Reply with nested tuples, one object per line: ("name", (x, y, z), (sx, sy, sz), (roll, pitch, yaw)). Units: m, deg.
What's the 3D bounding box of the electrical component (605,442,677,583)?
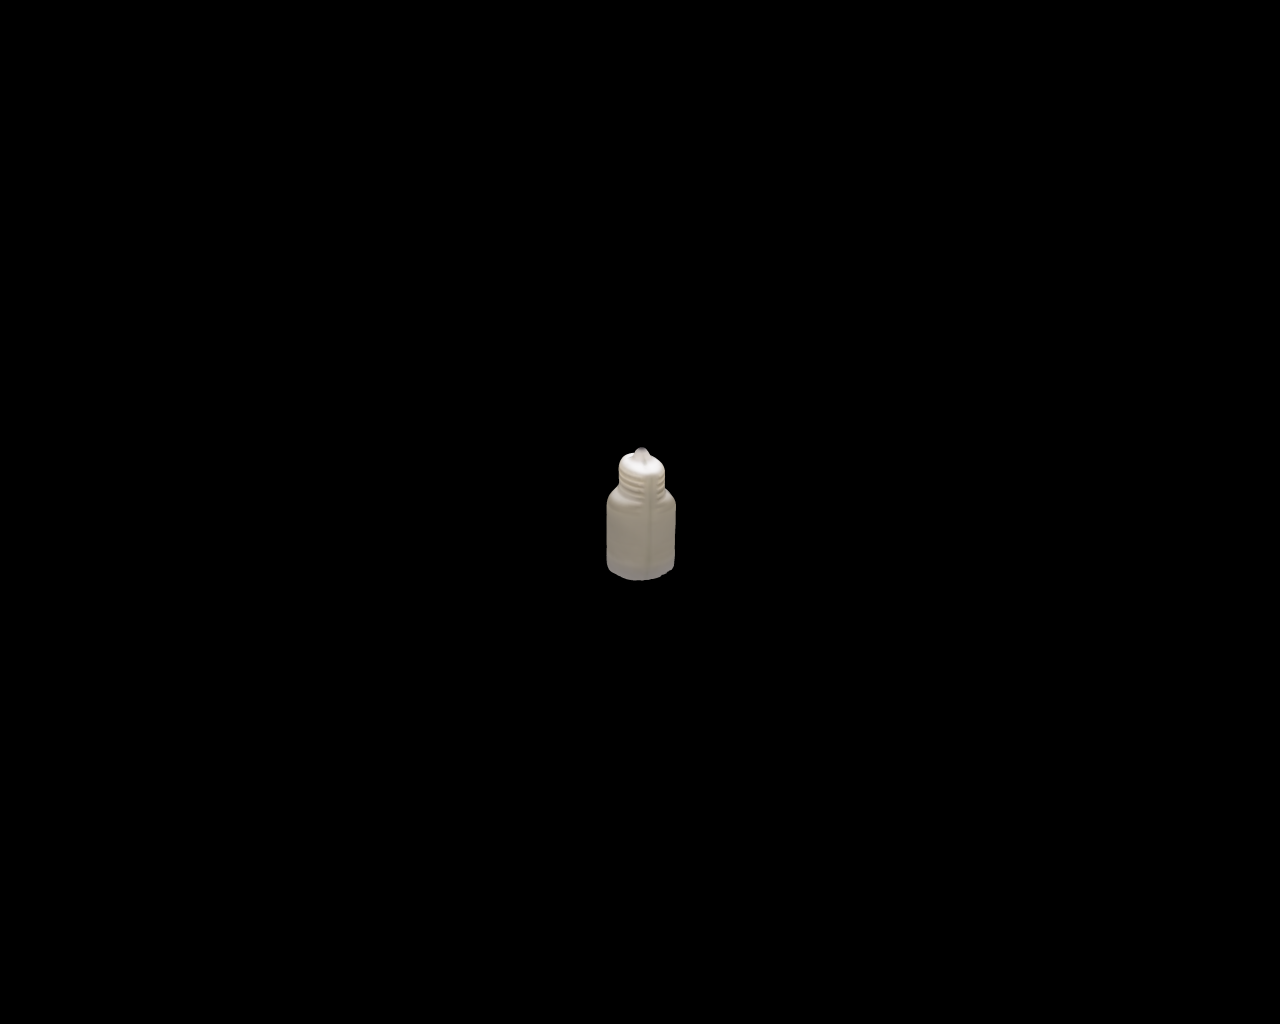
("electrical component", (0.001, -0.003, 0.650), (0.043, 0.080, 0.043), (0, 23, 0))
